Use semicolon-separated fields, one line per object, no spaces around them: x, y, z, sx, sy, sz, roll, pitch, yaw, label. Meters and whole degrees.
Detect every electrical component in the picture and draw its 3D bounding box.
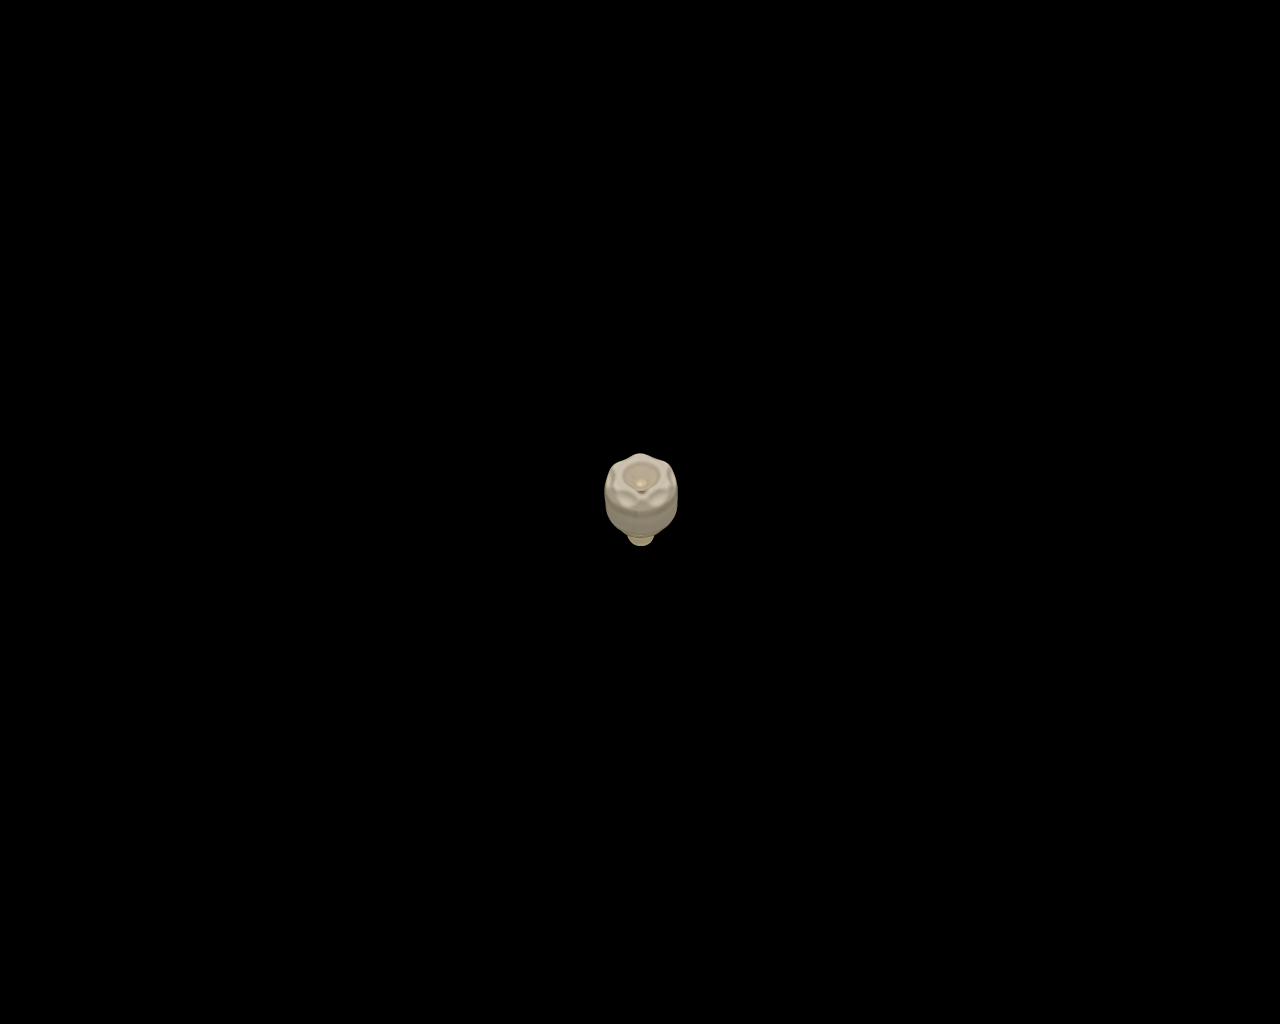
0.001;-0.003;0.650;0.043;0.043;0.062;0;-40;0;electrical component
